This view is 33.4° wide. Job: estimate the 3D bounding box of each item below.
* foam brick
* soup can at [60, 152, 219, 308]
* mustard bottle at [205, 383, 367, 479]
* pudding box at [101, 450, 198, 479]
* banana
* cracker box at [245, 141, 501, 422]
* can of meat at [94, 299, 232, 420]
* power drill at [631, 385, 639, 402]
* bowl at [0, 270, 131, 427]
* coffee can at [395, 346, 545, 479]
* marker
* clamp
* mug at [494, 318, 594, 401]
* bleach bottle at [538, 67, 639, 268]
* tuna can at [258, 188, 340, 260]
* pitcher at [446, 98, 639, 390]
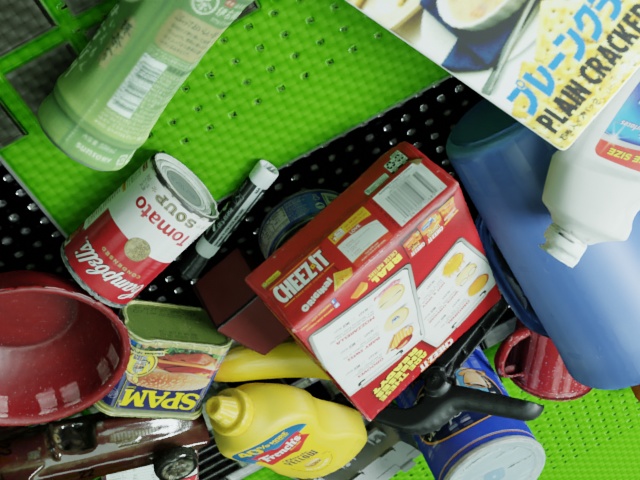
[{"bbox_3d":[-0.057,0.052,0.879,0.051,0.053,0.078,-40,146,9],"label":"foam brick"},{"bbox_3d":[-0.133,-0.007,0.792,0.102,0.068,0.068,-42,133,14],"label":"soup can"},{"bbox_3d":[-0.041,0.171,0.977,0.096,0.058,0.191,-28,147,21],"label":"mustard bottle"},{"bbox_3d":[-0.160,0.208,0.996,0.090,0.039,0.113,-9,130,-14],"label":"pudding box"},{"bbox_3d":[-0.009,0.118,0.982,0.197,0.037,0.070,15,122,-34],"label":"banana"},{"bbox_3d":[0.051,0.039,0.864,0.164,0.072,0.213,-42,149,-5],"label":"cracker box"},{"bbox_3d":[-0.134,0.100,0.897,0.101,0.057,0.084,9,123,-30],"label":"can of meat"},{"bbox_3d":[0.365,0.099,1.118,0.184,0.057,0.187,-21,135,-5],"label":"power drill"},{"bbox_3d":[-0.230,0.074,0.824,0.162,0.055,0.162,-10,136,-10],"label":"bowl"},{"bbox_3d":[0.138,0.174,1.024,0.102,0.140,0.103,-13,134,-14],"label":"coffee can"},{"bbox_3d":[-0.075,-0.013,0.846,0.020,0.020,0.121,22,118,-37],"label":"marker"},{"bbox_3d":[0.118,0.136,0.965,0.172,0.120,0.039,-34,140,17],"label":"clamp"},{"bbox_3d":[0.218,0.098,1.028,0.117,0.093,0.081,-14,129,-20],"label":"mug"},{"bbox_3d":[0.242,-0.087,0.743,0.102,0.068,0.251,32,98,-7],"label":"bleach bottle"},{"bbox_3d":[-0.006,0.001,0.880,0.086,0.034,0.086,-12,134,-14],"label":"tuna can"},{"bbox_3d":[0.197,-0.007,0.863,0.149,0.145,0.242,-32,110,11],"label":"pitcher"}]
